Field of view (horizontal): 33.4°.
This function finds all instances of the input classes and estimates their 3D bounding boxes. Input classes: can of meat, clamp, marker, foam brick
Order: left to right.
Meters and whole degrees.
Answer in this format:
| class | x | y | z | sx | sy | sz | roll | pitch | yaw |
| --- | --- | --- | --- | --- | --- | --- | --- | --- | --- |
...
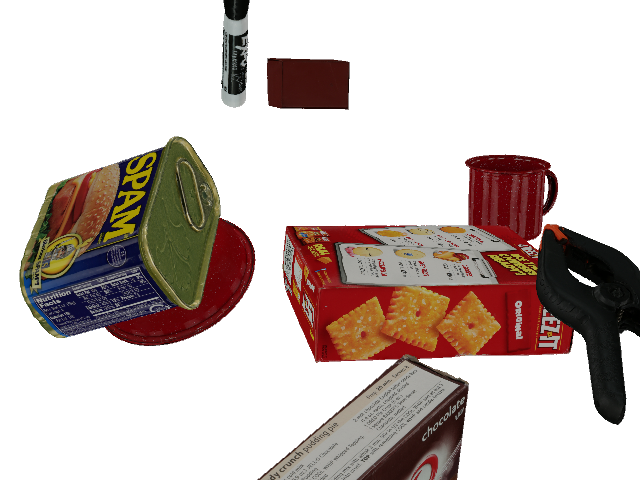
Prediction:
| class | x | y | z | sx | sy | sz | roll | pitch | yaw |
| --- | --- | --- | --- | --- | --- | --- | --- | --- | --- |
| can of meat | -0.109 | -0.001 | 0.582 | 0.084 | 0.057 | 0.102 | -16 | 39 | 20 |
| marker | -0.061 | -0.141 | 0.766 | 0.020 | 0.020 | 0.121 | 0 | -32 | -6 |
| foam brick | -0.013 | -0.167 | 1.139 | 0.078 | 0.051 | 0.053 | -2 | 12 | -19 |
| clamp | 0.215 | 0.050 | 0.745 | 0.120 | 0.039 | 0.171 | -3 | 45 | -19 |

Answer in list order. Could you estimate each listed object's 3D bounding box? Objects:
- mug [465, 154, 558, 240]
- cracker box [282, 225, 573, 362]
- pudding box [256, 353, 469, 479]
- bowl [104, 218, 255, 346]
| class | x | y | z | sx | sy | sz | roll | pitch | yaw |
| --- | --- | --- | --- | --- | --- | --- | --- | --- | --- |
| mug | 0.217 | -0.048 | 1.192 | 0.117 | 0.081 | 0.093 | -10 | 19 | -30 |
| cracker box | 0.085 | 0.042 | 0.905 | 0.213 | 0.072 | 0.164 | 0 | 18 | -12 |
| pudding box | 0.017 | 0.115 | 0.457 | 0.039 | 0.090 | 0.113 | 24 | 40 | 29 |
| bowl | -0.146 | 0.019 | 0.998 | 0.162 | 0.162 | 0.055 | 0 | -42 | 21 |
